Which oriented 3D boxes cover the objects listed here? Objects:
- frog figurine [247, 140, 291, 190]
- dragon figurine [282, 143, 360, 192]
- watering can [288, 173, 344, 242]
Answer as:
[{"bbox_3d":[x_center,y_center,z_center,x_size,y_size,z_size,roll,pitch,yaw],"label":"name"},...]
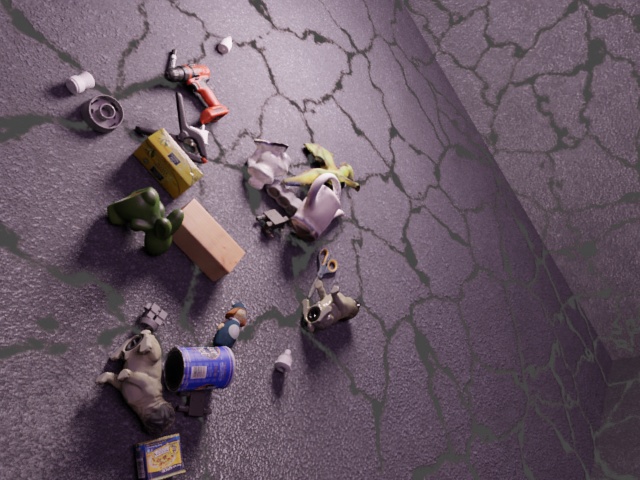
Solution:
[{"bbox_3d":[-0.170,-0.234,1.664,0.137,0.160,0.122,14,-5,-11],"label":"frog figurine"},{"bbox_3d":[-0.002,-0.252,1.851,0.409,0.248,0.120,11,-46,-43],"label":"dragon figurine"},{"bbox_3d":[0.005,-0.086,1.713,0.105,0.226,0.342,30,-14,21],"label":"watering can"}]
